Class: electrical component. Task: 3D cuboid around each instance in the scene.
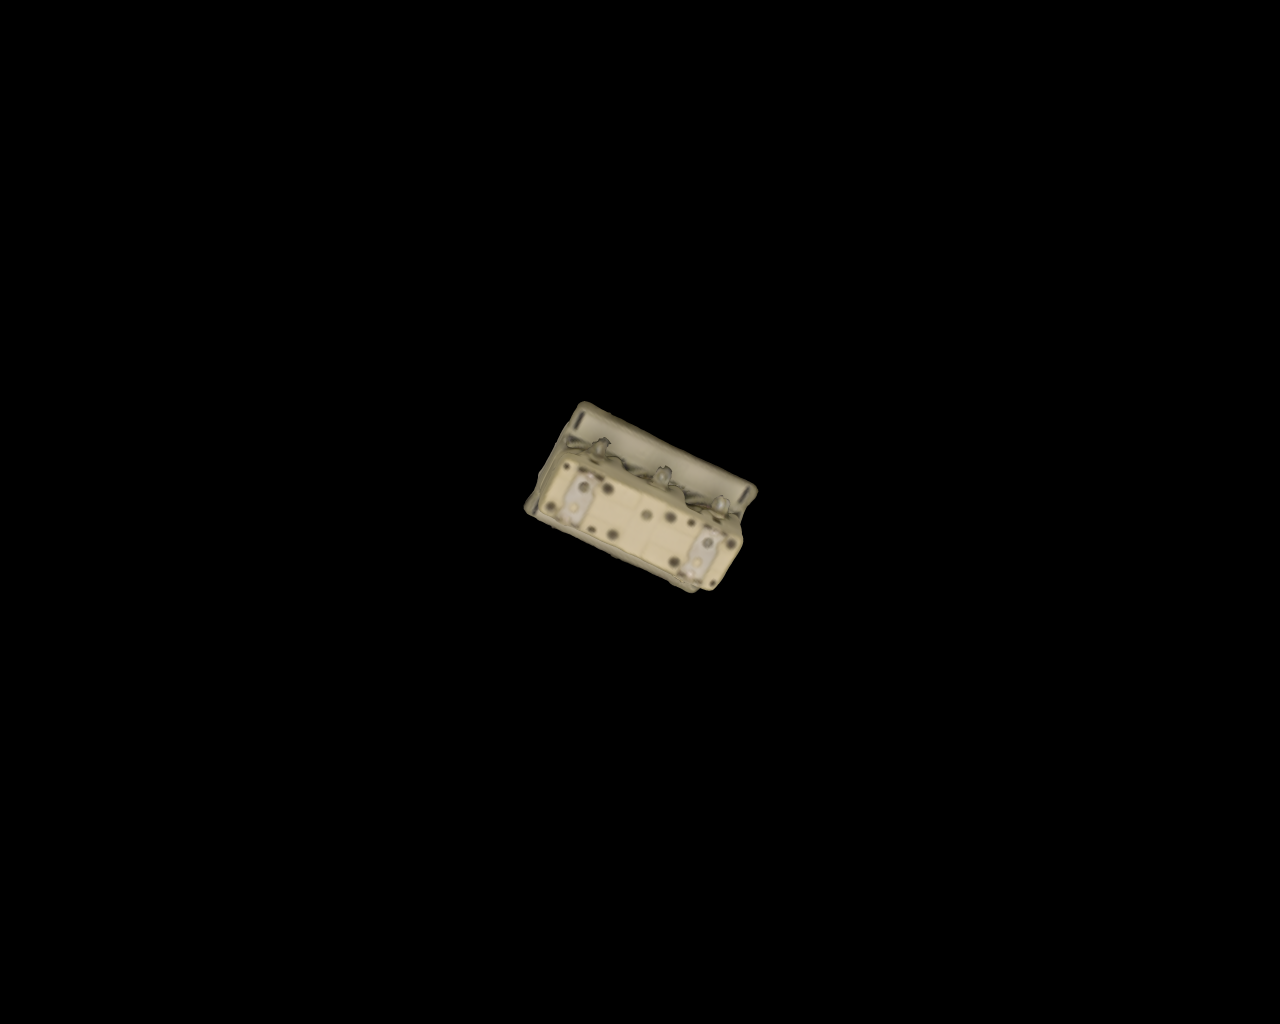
[{"bbox_3d":[0.001,-0.003,0.650,0.121,0.078,0.063,26,21,-11],"label":"electrical component"}]
